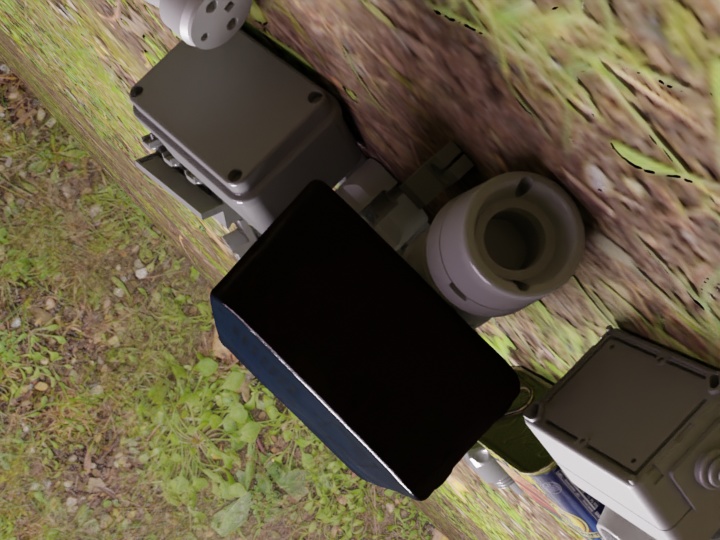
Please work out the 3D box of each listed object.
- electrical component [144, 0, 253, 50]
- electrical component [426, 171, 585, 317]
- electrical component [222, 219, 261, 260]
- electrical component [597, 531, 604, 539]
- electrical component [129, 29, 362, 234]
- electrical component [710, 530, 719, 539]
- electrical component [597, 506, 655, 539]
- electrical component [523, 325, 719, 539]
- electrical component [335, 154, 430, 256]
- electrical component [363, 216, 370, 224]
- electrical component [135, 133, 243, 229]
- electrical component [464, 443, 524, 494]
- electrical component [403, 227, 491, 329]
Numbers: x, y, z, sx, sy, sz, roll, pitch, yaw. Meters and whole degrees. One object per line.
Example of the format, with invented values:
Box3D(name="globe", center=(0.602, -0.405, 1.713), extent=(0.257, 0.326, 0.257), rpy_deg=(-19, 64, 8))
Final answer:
Box3D(name="electrical component", center=(-0.087, -0.144, 0.542), extent=(0.055, 0.045, 0.045), rpy_deg=(42, 170, 19))
Box3D(name="electrical component", center=(0.059, -0.011, 0.434), extent=(0.055, 0.055, 0.047), rpy_deg=(47, 167, -1))
Box3D(name="electrical component", center=(-0.072, -0.017, 0.883), extent=(0.078, 0.063, 0.121), rpy_deg=(63, 173, -11))
Box3D(name="electrical component", center=(0.158, 0.153, 0.626), extent=(0.040, 0.078, 0.040), rpy_deg=(33, -179, -1))
Box3D(name="electrical component", center=(-0.065, -0.082, 0.601), extent=(0.113, 0.078, 0.057), rpy_deg=(40, 172, 32))
Box3D(name="electrical component", center=(0.189, 0.137, 0.498), extent=(0.075, 0.047, 0.083), rpy_deg=(52, 169, -30))
Box3D(name="electrical component", center=(0.160, 0.131, 0.573), extent=(0.066, 0.055, 0.048), rpy_deg=(35, 166, 48))
Box3D(name="electrical component", center=(0.129, 0.076, 0.460), extent=(0.061, 0.062, 0.096), rpy_deg=(51, 169, -26))
Box3D(name="electrical component", center=(0.000, -0.024, 0.621), extent=(0.078, 0.057, 0.058), rpy_deg=(47, 171, -1))
Box3D(name="electrical component", center=(0.000, 0.000, 0.704), extent=(0.108, 0.060, 0.108), rpy_deg=(43, 168, 11))
Box3D(name="electrical component", center=(-0.118, -0.089, 0.837), extent=(0.121, 0.079, 0.063), rpy_deg=(36, 144, 47))
Box3D(name="electrical component", center=(0.122, 0.166, 0.922), extent=(0.062, 0.043, 0.043), rpy_deg=(47, 171, -14))
Box3D(name="electrical component", center=(0.050, 0.000, 0.516), extent=(0.055, 0.055, 0.047), rpy_deg=(46, 167, 2))
